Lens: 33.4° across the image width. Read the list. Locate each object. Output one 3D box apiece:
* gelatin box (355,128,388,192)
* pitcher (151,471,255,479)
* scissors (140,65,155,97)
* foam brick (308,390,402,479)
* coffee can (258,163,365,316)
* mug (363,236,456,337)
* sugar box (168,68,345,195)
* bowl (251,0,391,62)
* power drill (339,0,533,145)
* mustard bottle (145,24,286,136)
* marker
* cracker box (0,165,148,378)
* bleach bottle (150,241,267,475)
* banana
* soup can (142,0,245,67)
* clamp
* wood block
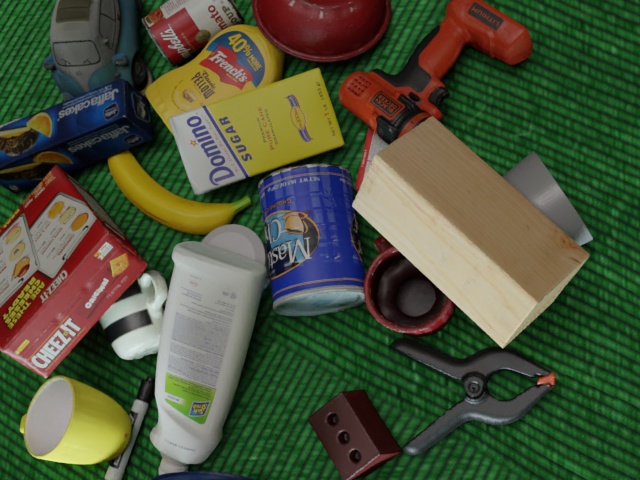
[{"bbox_3d":[0.090,-0.080,1.172,0.089,0.030,0.073,9,77,16],"label":"gelatin box"},{"bbox_3d":[-0.106,0.358,1.051,0.149,0.144,0.243,5,92,39],"label":"pitcher"},{"bbox_3d":[-0.259,-0.236,1.307,0.096,0.016,0.202,-16,73,8],"label":"scissors"},{"bbox_3d":[0.036,0.201,1.098,0.053,0.051,0.078,-42,68,20],"label":"foam brick"},{"bbox_3d":[-0.007,0.001,1.138,0.103,0.102,0.140,-11,74,11],"label":"coffee can"},{"bbox_3d":[0.092,0.046,1.113,0.093,0.081,0.117,-36,71,4],"label":"mug"},{"bbox_3d":[-0.070,-0.120,1.186,0.176,0.048,0.093,-20,93,-3],"label":"sugar box"},{"bbox_3d":[0.004,-0.281,1.201,0.162,0.055,0.162,2,64,-3],"label":"bowl"},{"bbox_3d":[0.139,-0.166,1.145,0.187,0.057,0.185,-44,63,-10],"label":"power drill"},{"bbox_3d":[-0.101,-0.192,1.233,0.191,0.058,0.096,-37,73,3],"label":"mustard bottle"},{"bbox_3d":[-0.208,0.209,1.182,0.020,0.020,0.121,17,81,17],"label":"marker"},{"bbox_3d":[-0.294,0.029,1.170,0.164,0.072,0.214,-49,36,-1],"label":"cracker box"},{"bbox_3d":[-0.135,0.135,1.134,0.103,0.068,0.251,19,101,13],"label":"bleach bottle"},{"bbox_3d":[-0.177,-0.052,1.233,0.198,0.037,0.069,24,62,16],"label":"banana"},{"bbox_3d":[-0.149,-0.259,1.256,0.102,0.068,0.068,-32,71,4],"label":"soup can"},{"bbox_3d":[0.154,0.162,1.093,0.172,0.039,0.120,0,88,17],"label":"clamp"},{"bbox_3d":[0.142,-0.010,1.036,0.206,0.090,0.090,44,55,16],"label":"wood block"}]
